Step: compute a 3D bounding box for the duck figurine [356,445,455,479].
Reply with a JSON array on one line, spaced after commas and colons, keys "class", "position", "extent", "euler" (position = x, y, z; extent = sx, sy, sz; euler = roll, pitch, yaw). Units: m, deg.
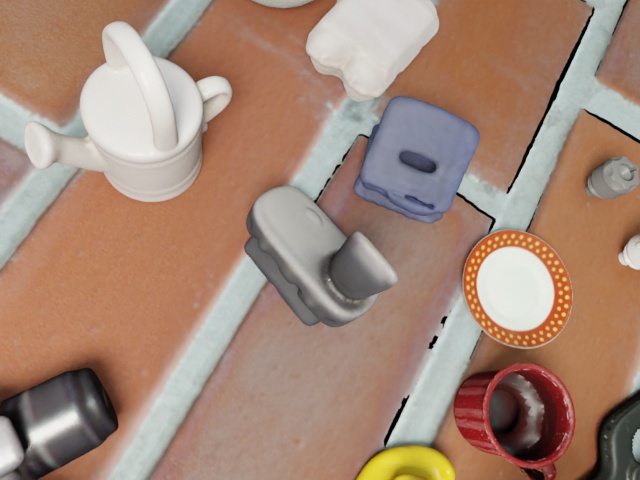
[{"class": "duck figurine", "position": [0.083, 0.231, 0.517], "extent": [0.105, 0.086, 0.077], "euler": [-23, 82, -17]}]

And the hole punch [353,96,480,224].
[{"class": "hole punch", "position": [0.101, -0.081, 0.599], "extent": [0.109, 0.091, 0.101], "euler": [20, 72, -7]}]

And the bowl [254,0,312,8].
[{"class": "bowl", "position": [-0.049, -0.322, 0.637], "extent": [0.167, 0.074, 0.167], "euler": [3, 75, -12]}]

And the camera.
[{"class": "camera", "position": [-0.231, 0.174, 0.454], "extent": [0.137, 0.100, 0.143], "euler": [-26, 82, -17]}]

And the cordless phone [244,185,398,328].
[{"class": "cordless phone", "position": [0.005, 0.002, 0.507], "extent": [0.094, 0.185, 0.147], "euler": [-43, 88, -19]}]

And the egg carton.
[{"class": "egg carton", "position": [0.059, -0.230, 0.640], "extent": [0.107, 0.069, 0.150], "euler": [39, 71, 0]}]

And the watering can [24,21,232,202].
[{"class": "watering can", "position": [-0.157, -0.104, 0.493], "extent": [0.101, 0.194, 0.173], "euler": [40, 71, 0]}]
